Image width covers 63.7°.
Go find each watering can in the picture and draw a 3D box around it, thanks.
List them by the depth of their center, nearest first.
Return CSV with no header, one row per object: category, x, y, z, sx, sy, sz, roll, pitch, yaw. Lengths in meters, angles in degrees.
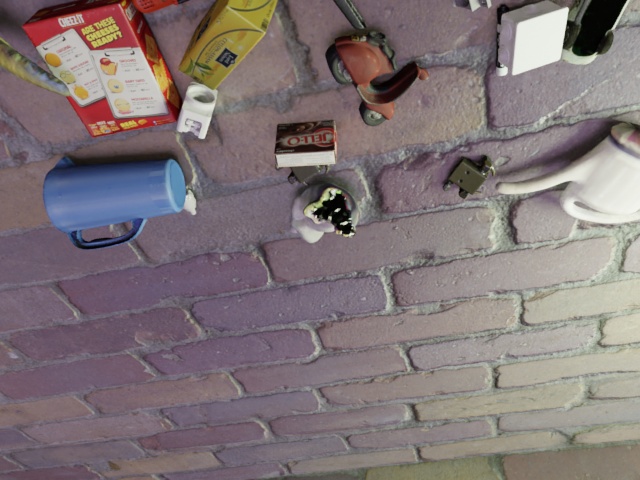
watering can,0.540,-0.127,0.998,0.347,0.106,0.219,10,134,-11

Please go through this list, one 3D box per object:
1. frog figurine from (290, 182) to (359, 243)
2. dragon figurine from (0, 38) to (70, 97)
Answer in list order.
frog figurine,0.003,-0.055,1.096,0.137,0.123,0.158,7,173,-19
dragon figurine,-0.594,-0.336,0.781,0.242,0.124,0.404,-6,136,47
